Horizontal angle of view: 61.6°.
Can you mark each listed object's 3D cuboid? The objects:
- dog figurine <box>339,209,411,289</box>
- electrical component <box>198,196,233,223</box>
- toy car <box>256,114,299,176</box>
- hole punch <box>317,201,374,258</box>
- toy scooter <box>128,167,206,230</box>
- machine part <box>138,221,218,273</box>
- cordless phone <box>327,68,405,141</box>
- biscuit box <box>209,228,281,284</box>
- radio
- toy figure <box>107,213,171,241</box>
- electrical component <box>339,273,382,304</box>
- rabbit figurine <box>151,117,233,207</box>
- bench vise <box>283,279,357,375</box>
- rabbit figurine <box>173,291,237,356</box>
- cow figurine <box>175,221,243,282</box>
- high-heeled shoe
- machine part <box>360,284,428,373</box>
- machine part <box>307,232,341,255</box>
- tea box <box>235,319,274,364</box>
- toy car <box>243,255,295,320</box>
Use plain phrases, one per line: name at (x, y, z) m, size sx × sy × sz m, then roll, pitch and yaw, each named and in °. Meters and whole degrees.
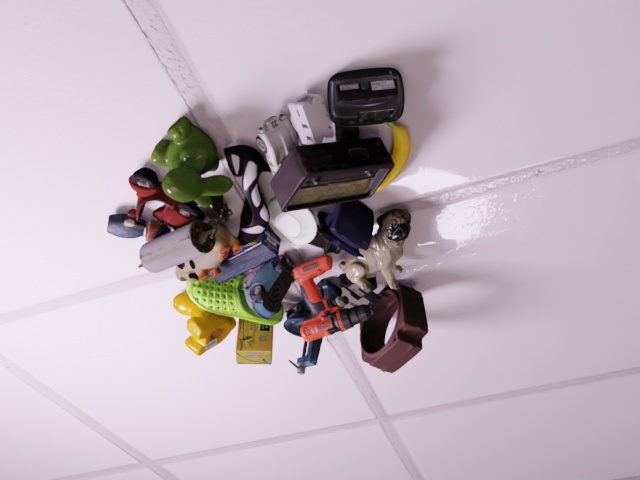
dog figurine at (0.130, 0.009, 1.291) m, size 0.172 × 0.121 × 0.190 m, roll -2°, pitch 118°, yaw 2°
electrical component at (-0.232, -0.081, 1.184) m, size 0.045 × 0.078 × 0.102 m, roll -14°, pitch 132°, yaw 23°
toy car at (-0.071, -0.162, 1.102) m, size 0.073 × 0.056 × 0.201 m, roll -38°, pitch 135°, yaw -21°
hole punch at (0.065, -0.035, 1.223) m, size 0.142 × 0.116 × 0.092 m, roll 33°, pitch 117°, yaw -30°
toy scooter at (-0.352, -0.073, 1.193) m, size 0.183 × 0.075 × 0.135 m, roll 32°, pitch 125°, yaw -25°
machine part at (-0.319, 0.016, 1.195) m, size 0.243 × 0.079 × 0.079 m, roll -21°, pitch 133°, yaw 30°
cordless phone at (0.091, -0.240, 1.054) m, size 0.147 × 0.089 × 0.184 m, roll -5°, pitch 146°, yaw 1°
biscuit box at (-0.192, 0.038, 1.305) m, size 0.203 × 0.059 × 0.062 m, roll -25°, pitch 131°, yaw 28°
radio at (0.028, -0.131, 1.068) m, size 0.229 × 0.073 × 0.131 m, roll -13°, pitch 157°, yaw -32°
toy figure at (-0.413, -0.026, 1.249) m, size 0.154 × 0.064 × 0.057 m, roll 10°, pitch 97°, yaw -18°
electrical component at (0.115, 0.120, 1.419) m, size 0.119 × 0.048 × 0.075 m, roll 32°, pitch 126°, yaw -30°
rabbit figurine at (-0.264, -0.129, 1.072) m, size 0.121 × 0.170 × 0.159 m, roll -32°, pitch 127°, yaw 26°
bench vise at (-0.012, 0.232, 1.407) m, size 0.224 × 0.240 × 0.128 m, roll -15°, pitch 139°, yaw 34°
rabbit figurine at (-0.311, 0.188, 1.413) m, size 0.162 × 0.173 × 0.121 m, roll -36°, pitch 147°, yaw -30°
cow figurine at (-0.282, 0.031, 1.264) m, size 0.195 × 0.127 × 0.085 m, roll -46°, pitch 160°, yaw 29°
high-heeled shoe at (-0.176, -0.090, 1.170) m, size 0.145 × 0.086 × 0.248 m, roll 14°, pitch 122°, yaw -27°
machine part at (0.188, 0.229, 1.422) m, size 0.087 × 0.201 × 0.201 m, roll 24°, pitch 129°, yaw -21°
machine part at (-0.003, -0.004, 1.300) m, size 0.139 × 0.039 × 0.084 m, roll 16°, pitch 137°, yaw -19°
tea box at (-0.173, 0.246, 1.448) m, size 0.098 × 0.170 × 0.068 m, roll 1°, pitch 134°, yaw -5°
toy car at (-0.138, 0.109, 1.353) m, size 0.103 × 0.161 × 0.109 m, roll 18°, pitch 162°, yaw 34°
